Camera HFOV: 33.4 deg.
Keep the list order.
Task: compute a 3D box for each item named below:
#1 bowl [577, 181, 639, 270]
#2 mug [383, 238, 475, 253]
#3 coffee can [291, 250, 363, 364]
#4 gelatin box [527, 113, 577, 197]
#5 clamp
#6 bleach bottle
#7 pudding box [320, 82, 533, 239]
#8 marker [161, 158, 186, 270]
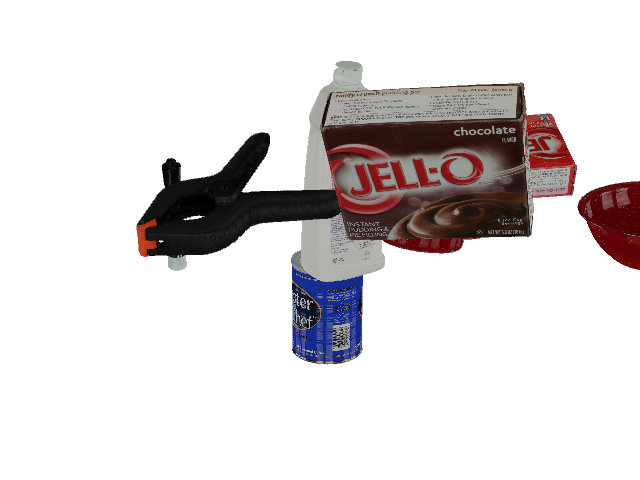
[{"bbox_3d":[0.348,-0.010,1.106,0.162,0.055,0.162,-3,23,1],"label":"bowl"},{"bbox_3d":[0.112,-0.034,1.013,0.117,0.081,0.093,10,13,16],"label":"mug"},{"bbox_3d":[0.010,0.090,1.514,0.103,0.140,0.103,0,20,0],"label":"coffee can"},{"bbox_3d":[0.139,-0.063,0.799,0.089,0.030,0.073,-5,37,-1],"label":"gelatin box"},{"bbox_3d":[-0.079,-0.037,0.885,0.171,0.039,0.120,-17,38,-24],"label":"clamp"},{"bbox_3d":[0.031,-0.081,1.218,0.102,0.251,0.068,-13,31,-30],"label":"bleach bottle"},{"bbox_3d":[0.063,-0.044,0.611,0.113,0.039,0.090,-3,-43,13],"label":"pudding box"},{"bbox_3d":[-0.147,-0.026,1.075,0.020,0.121,0.020,0,29,0],"label":"marker"}]
